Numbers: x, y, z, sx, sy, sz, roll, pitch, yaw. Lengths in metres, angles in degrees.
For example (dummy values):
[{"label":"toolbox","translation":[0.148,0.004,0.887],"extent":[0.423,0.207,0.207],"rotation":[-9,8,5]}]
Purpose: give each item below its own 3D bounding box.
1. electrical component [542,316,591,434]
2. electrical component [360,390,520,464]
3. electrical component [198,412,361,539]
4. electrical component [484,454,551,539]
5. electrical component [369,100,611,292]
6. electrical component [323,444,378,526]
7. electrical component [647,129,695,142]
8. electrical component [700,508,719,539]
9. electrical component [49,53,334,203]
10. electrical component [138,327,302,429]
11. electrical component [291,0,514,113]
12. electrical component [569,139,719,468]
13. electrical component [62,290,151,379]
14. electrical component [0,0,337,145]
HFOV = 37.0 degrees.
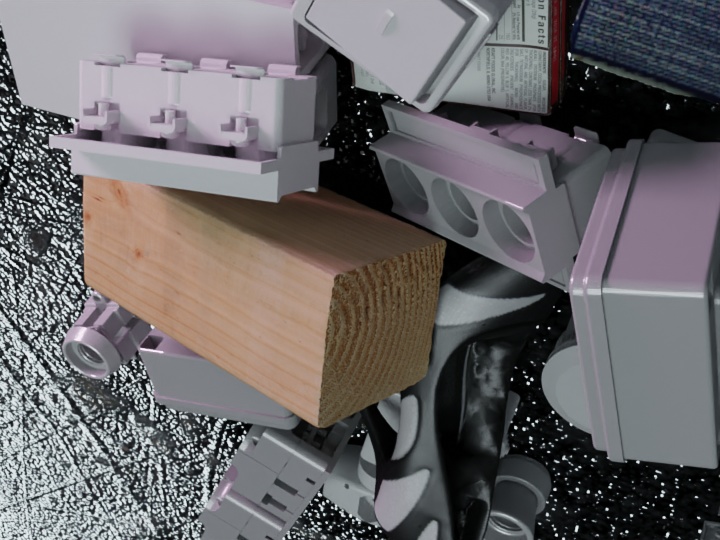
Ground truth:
[{"label":"electrical component","translation":[0.154,0.060,0.648],"extent":[0.080,0.051,0.080],"rotation":[16,136,16]},{"label":"electrical component","translation":[0.056,0.109,0.752],"extent":[0.100,0.048,0.099],"rotation":[25,138,7]},{"label":"electrical component","translation":[-0.056,0.137,0.800],"extent":[0.060,0.105,0.186],"rotation":[31,138,0]},{"label":"electrical component","translation":[0.110,0.166,0.770],"extent":[0.045,0.055,0.045],"rotation":[16,136,16]},{"label":"electrical component","translation":[0.070,-0.047,0.554],"extent":[0.121,0.063,0.078],"rotation":[30,148,50]},{"label":"electrical component","translation":[0.016,0.157,0.824],"extent":[0.077,0.043,0.079],"rotation":[20,137,13]},{"label":"electrical component","translation":[0.182,-0.003,0.567],"extent":[0.109,0.056,0.108],"rotation":[22,137,10]},{"label":"electrical component","translation":[0.263,0.178,0.705],"extent":[0.081,0.042,0.063],"rotation":[2,127,28]},{"label":"electrical component","translation":[-0.084,-0.075,0.549],"extent":[0.121,0.079,0.063],"rotation":[9,104,23]},{"label":"electrical component","translation":[-0.073,0.045,0.722],"extent":[0.109,0.108,0.056],"rotation":[6,129,26]},{"label":"electrical component","translation":[0.015,-0.127,0.486],"extent":[0.096,0.061,0.061],"rotation":[36,133,-1]},{"label":"electrical component","translation":[0.138,0.014,0.484],"extent":[0.056,0.108,0.108],"rotation":[3,130,25]},{"label":"electrical component","translation":[-0.199,0.051,0.839],"extent":[0.048,0.055,0.066],"rotation":[-2,128,31]},{"label":"electrical component","translation":[-0.107,-0.133,0.608],"extent":[0.186,0.060,0.105],"rotation":[16,136,16]}]
